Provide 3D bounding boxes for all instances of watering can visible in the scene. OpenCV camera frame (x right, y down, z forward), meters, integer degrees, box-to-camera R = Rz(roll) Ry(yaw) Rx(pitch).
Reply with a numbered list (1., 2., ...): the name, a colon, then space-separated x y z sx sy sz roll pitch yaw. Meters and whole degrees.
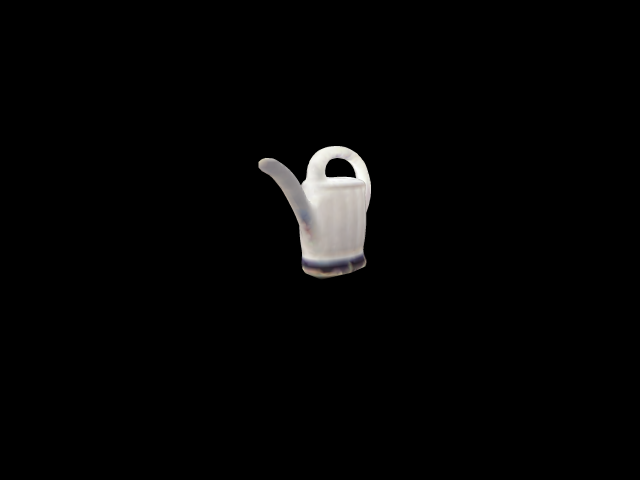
1. watering can: 0.003 -0.043 0.850 0.104 0.223 0.350 4 9 29
